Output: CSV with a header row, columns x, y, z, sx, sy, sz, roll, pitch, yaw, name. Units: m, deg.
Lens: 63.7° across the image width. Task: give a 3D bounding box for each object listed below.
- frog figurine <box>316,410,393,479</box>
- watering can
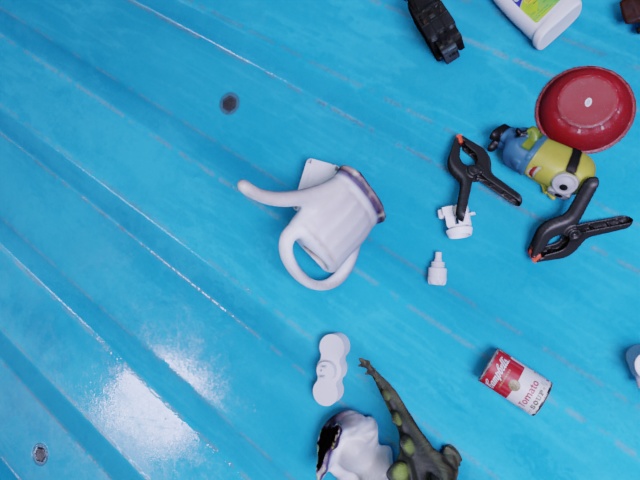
x,y,z,sx,sy,sz,roll,pitch,yaw,name
0.078,0.399,0.965,0.159,0.122,0.138,20,84,-14,frog figurine
0.003,-0.047,0.929,0.105,0.340,0.227,28,70,41,watering can
